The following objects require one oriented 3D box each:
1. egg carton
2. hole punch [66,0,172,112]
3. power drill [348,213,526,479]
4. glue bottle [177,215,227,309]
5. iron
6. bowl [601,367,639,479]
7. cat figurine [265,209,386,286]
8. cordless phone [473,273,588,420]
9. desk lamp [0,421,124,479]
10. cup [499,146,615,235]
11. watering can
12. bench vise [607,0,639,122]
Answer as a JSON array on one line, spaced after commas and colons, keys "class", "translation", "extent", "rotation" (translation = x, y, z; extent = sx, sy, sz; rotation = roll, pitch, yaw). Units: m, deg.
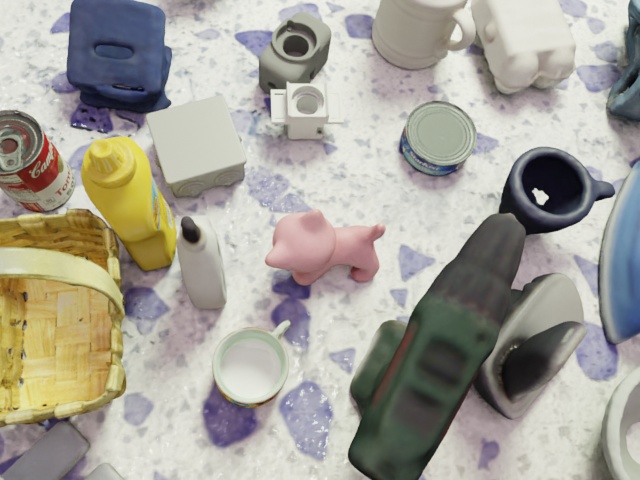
[{"class": "egg carton", "translation": [0.251, -0.258, 0.719], "extent": [0.107, 0.069, 0.150], "rotation": [-11, 73, -9]}, {"class": "hole punch", "translation": [-0.222, -0.206, 0.641], "extent": [0.108, 0.091, 0.101], "rotation": [5, 71, -4]}, {"class": "power drill", "translation": [0.091, 0.101, 0.507], "extent": [0.075, 0.208, 0.230], "rotation": [27, 71, 4]}, {"class": "glue bottle", "translation": [-0.113, 0.012, 0.535], "extent": [0.037, 0.173, 0.078], "rotation": [-7, 72, -8]}, {"class": "iron", "translation": [0.393, -0.010, 0.612], "extent": [0.118, 0.141, 0.258], "rotation": [29, 71, 5]}, {"class": "bowl", "translation": [0.349, 0.204, 0.570], "extent": [0.167, 0.074, 0.167], "rotation": [2, 71, -5]}, {"class": "cat figurine", "translation": [0.005, 0.002, 0.580], "extent": [0.128, 0.117, 0.067], "rotation": [-7, 72, -8]}, {"class": "cordless phone", "translation": [0.217, 0.090, 0.537], "extent": [0.094, 0.185, 0.148], "rotation": [39, 72, 8]}, {"class": "desk lamp", "translation": [-0.271, 0.236, 0.422], "extent": [0.118, 0.213, 0.203], "rotation": [41, 72, 8]}, {"class": "cup", "translation": [0.250, -0.043, 0.633], "extent": [0.118, 0.095, 0.091], "rotation": [0, 71, -6]}, {"class": "watering can", "translation": [0.118, -0.298, 0.653], "extent": [0.172, 0.194, 0.101], "rotation": [34, 71, 6]}, {"class": "bench vise", "translation": [0.431, -0.245, 0.654], "extent": [0.121, 0.219, 0.207], "rotation": [0, 71, -6]}]
